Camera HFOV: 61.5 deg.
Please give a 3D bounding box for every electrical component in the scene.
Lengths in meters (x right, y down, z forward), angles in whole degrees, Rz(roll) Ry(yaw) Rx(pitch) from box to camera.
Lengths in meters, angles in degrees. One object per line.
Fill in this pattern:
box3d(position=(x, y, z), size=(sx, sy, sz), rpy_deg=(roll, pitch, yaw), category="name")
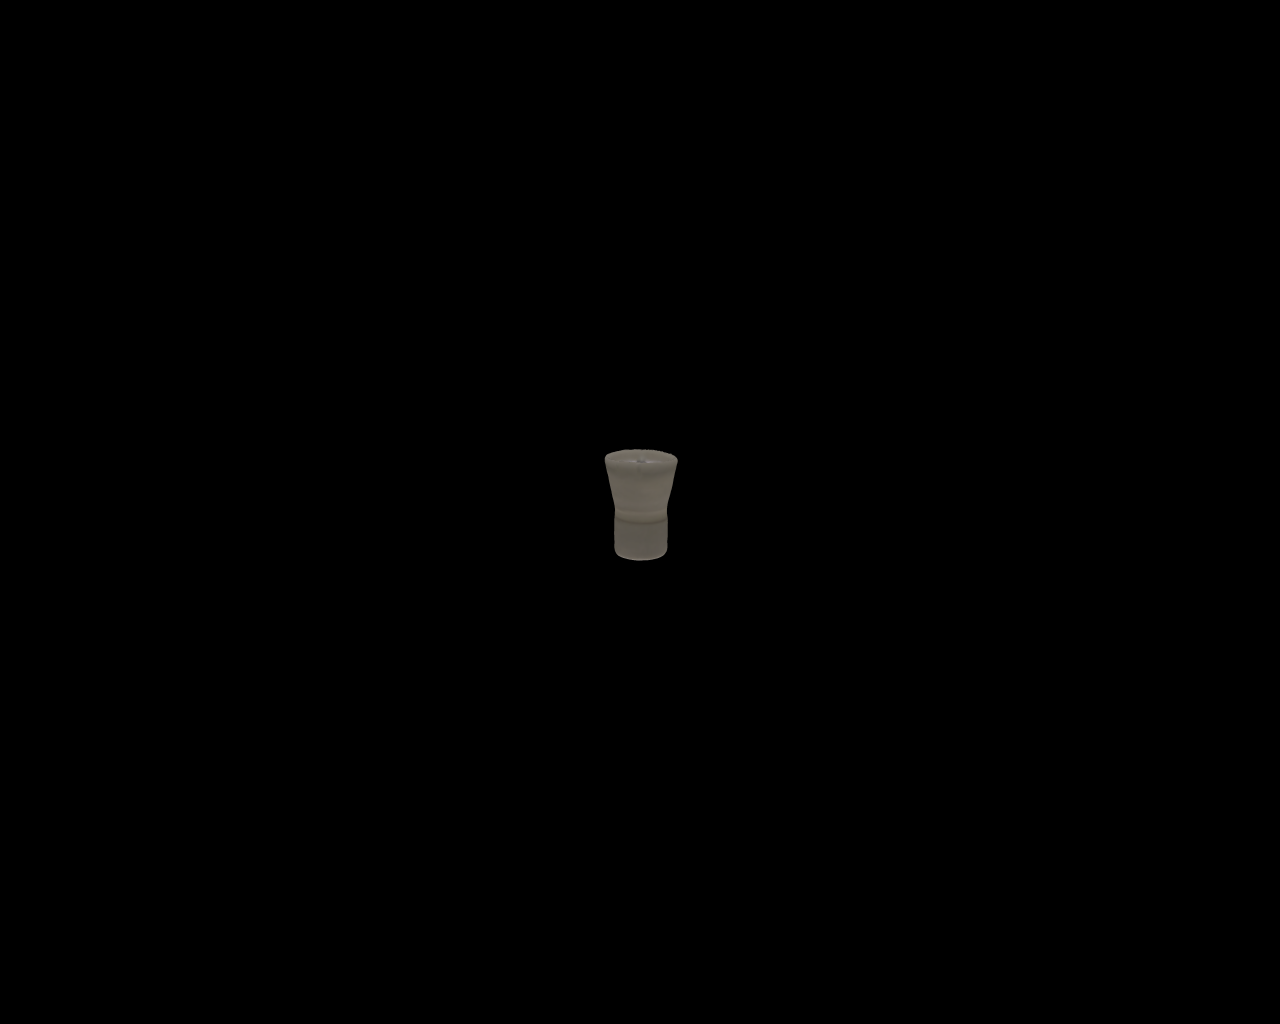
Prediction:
box3d(position=(0.001, -0.003, 0.650), size=(0.044, 0.065, 0.044), rpy_deg=(0, 15, 0), category="electrical component")
